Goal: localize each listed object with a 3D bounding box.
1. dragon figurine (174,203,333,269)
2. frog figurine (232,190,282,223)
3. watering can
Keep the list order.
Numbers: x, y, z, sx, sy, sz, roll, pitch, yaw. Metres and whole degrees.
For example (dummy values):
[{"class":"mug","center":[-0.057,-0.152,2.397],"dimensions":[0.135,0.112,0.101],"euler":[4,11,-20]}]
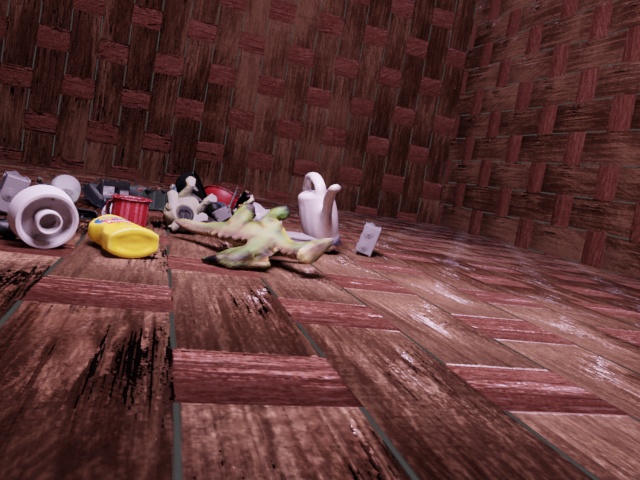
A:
[{"class":"dragon figurine","center":[-0.169,0.001,1.099],"dimensions":[0.410,0.121,0.245],"euler":[2,13,11]},{"class":"frog figurine","center":[-0.213,-0.076,1.736],"dimensions":[0.157,0.124,0.137],"euler":[47,-23,-26]},{"class":"watering can","center":[0.004,-0.071,1.409],"dimensions":[0.104,0.222,0.350],"euler":[-11,12,-12]}]
